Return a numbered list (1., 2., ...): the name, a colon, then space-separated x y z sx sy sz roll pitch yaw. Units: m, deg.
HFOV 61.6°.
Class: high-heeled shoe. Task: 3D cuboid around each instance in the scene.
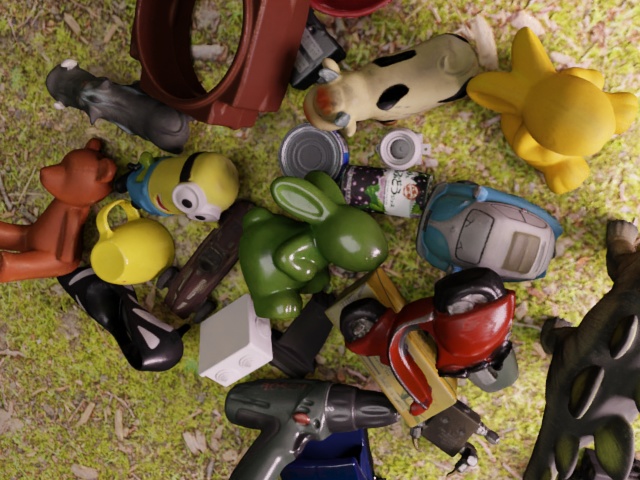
1. high-heeled shoe: -0.290 0.107 0.729 0.249 0.145 0.086 18 104 10

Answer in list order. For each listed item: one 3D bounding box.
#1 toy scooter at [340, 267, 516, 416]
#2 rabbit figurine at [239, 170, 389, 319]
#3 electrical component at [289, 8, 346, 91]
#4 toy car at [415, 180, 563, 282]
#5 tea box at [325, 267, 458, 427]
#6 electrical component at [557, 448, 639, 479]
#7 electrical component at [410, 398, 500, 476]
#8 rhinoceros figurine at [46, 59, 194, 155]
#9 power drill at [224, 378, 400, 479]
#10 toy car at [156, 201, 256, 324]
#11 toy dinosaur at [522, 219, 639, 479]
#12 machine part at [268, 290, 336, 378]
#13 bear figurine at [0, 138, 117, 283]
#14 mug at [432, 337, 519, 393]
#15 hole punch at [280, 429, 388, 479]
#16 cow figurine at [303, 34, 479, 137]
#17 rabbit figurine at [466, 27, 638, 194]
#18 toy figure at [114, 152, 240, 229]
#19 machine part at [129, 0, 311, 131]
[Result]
1. toy scooter: 0.119 0.110 0.551 0.184 0.075 0.135 -18 95 21
2. rabbit figurine: -0.001 -0.002 0.628 0.170 0.121 0.159 -13 95 32
3. electrical component: -0.009 -0.214 0.646 0.075 0.048 0.119 -33 88 19
4. toy car: 0.192 0.003 0.583 0.162 0.103 0.109 16 104 -6
5. tea box: 0.090 0.124 0.650 0.068 0.098 0.169 -39 89 19
6. electrical component: 0.351 0.315 0.632 0.134 0.058 0.114 8 100 15
7. electrical component: 0.163 0.244 0.678 0.102 0.045 0.078 41 109 5
8. rhinoceros figurine: -0.254 -0.167 0.690 0.190 0.112 0.073 24 108 2
9. power drill: -0.034 0.254 0.639 0.232 0.207 0.085 4 138 26
10. toy car: -0.147 0.031 0.726 0.089 0.053 0.202 43 107 1
11. toy dinosaur: 0.287 0.132 0.545 0.105 0.198 0.470 22 103 14
12. machine part: -0.021 0.126 0.713 0.084 0.039 0.139 40 111 10
13. bear figurine: -0.362 -0.046 0.733 0.120 0.132 0.195 47 120 38
14. mug: 0.188 0.127 0.624 0.081 0.109 0.107 -34 103 14
15. hole punch: 0.011 0.309 0.713 0.142 0.092 0.115 -9 101 13
16. cow figurine: 0.075 -0.165 0.589 0.195 0.127 0.085 -14 93 15
17. rabbit figurine: 0.235 -0.131 0.527 0.162 0.173 0.122 46 112 -1
18. toy figure: -0.184 -0.072 0.687 0.180 0.082 0.089 9 82 38
19. machine part: -0.123 -0.244 0.618 0.201 0.087 0.201 31 115 28
